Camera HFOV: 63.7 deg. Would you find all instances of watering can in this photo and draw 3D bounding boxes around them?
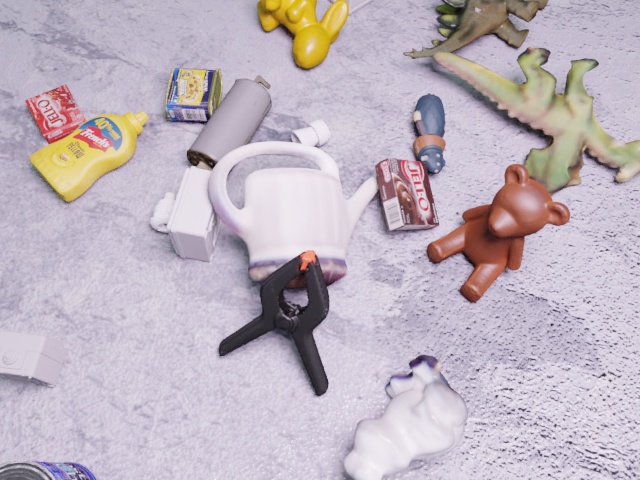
[{"bbox_3d":[0.002,-0.040,0.787,0.348,0.227,0.103,1,-14,-27],"label":"watering can"}]

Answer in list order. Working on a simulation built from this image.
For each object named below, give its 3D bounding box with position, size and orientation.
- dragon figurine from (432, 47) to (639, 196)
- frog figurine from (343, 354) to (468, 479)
[{"bbox_3d":[0.388,-0.197,0.907,0.410,0.246,0.120,10,-18,2],"label":"dragon figurine"},{"bbox_3d":[0.110,0.244,0.643,0.135,0.122,0.163,-28,18,46],"label":"frog figurine"}]
